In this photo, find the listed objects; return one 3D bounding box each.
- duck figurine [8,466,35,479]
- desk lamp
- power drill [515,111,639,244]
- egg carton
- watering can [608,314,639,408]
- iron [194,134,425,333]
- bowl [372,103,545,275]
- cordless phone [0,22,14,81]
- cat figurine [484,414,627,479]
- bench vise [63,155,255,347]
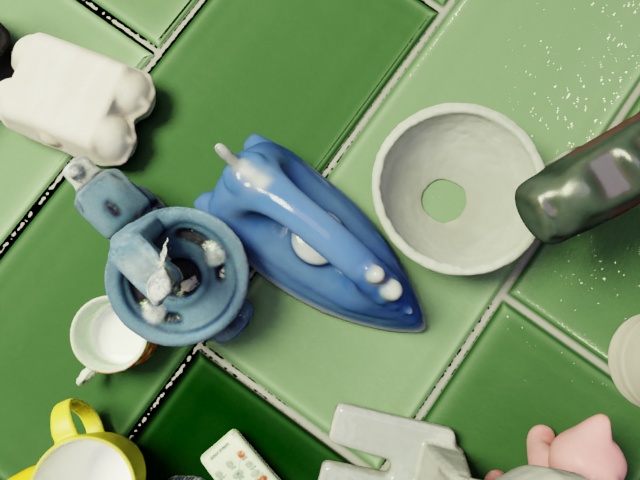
[{"bbox_3d":[-0.281,0.261,0.512,0.077,0.086,0.104,34,83,4],"label":"duck figurine"},{"bbox_3d":[0.103,0.221,0.461,0.203,0.213,0.118,13,82,1],"label":"desk lamp"},{"bbox_3d":[0.264,-0.067,0.505,0.229,0.208,0.075,-30,84,-5],"label":"power drill"},{"bbox_3d":[-0.245,-0.140,0.574,0.150,0.069,0.107,20,83,2],"label":"egg carton"},{"bbox_3d":[0.342,0.103,0.491,0.101,0.194,0.173,-8,83,-2],"label":"watering can"},{"bbox_3d":[0.005,0.002,0.524,0.258,0.141,0.119,37,83,4],"label":"iron"},{"bbox_3d":[0.131,-0.045,0.567,0.167,0.074,0.167,0,82,-1],"label":"bowl"},{"bbox_3d":[-0.372,-0.175,0.518,0.094,0.185,0.148,33,83,4],"label":"cordless phone"},{"bbox_3d":[0.219,0.215,0.513,0.067,0.117,0.128,43,84,5],"label":"cat figurine"},{"bbox_3d":[-0.154,0.013,0.480,0.207,0.219,0.121,28,83,3],"label":"bench vise"}]
